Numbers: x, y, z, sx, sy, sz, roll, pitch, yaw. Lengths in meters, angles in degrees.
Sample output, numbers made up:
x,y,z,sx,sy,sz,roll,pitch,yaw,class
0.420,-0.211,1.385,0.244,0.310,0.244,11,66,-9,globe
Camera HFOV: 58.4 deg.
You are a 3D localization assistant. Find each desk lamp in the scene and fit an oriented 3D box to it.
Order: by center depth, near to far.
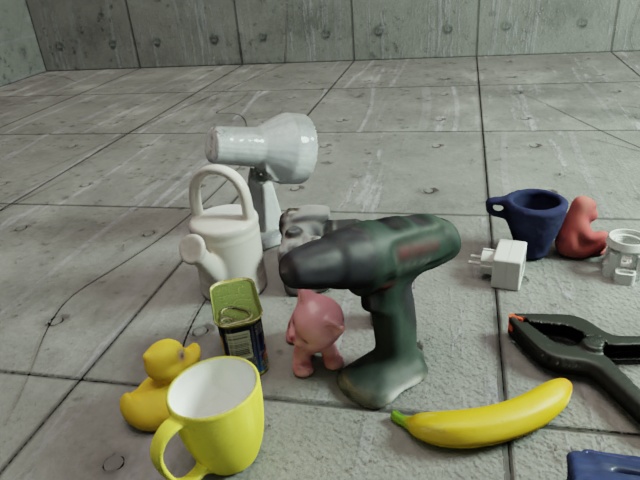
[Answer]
x,y,z,sx,sy,sz,roll,pitch,yaw,class
-0.104,-0.098,0.957,0.204,0.214,0.117,-20,31,-27,desk lamp

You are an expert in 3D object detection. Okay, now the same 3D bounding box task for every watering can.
x,y,z,sx,sy,sz,roll,pitch,yaw,class
-0.137,-0.011,0.818,0.101,0.194,0.172,-5,27,0,watering can

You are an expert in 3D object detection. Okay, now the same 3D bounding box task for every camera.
x,y,z,sx,sy,sz,roll,pitch,yaw,class
0.008,0.003,0.869,0.136,0.101,0.143,-4,27,2,camera

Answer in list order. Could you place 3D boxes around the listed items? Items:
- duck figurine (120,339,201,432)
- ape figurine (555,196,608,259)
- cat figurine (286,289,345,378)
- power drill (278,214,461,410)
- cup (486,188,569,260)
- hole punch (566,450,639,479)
x,y,z,sx,sy,sz,roll,pitch,yaw,class
-0.171,0.151,0.628,0.105,0.086,0.077,-22,32,-29,duck figurine
0.395,-0.023,0.866,0.076,0.092,0.077,-7,28,-3,ape figurine
-0.008,0.094,0.678,0.067,0.118,0.127,-10,28,-9,cat figurine
0.061,0.070,0.614,0.230,0.209,0.075,-25,34,-34,power drill
0.310,-0.021,0.873,0.117,0.095,0.092,7,30,21,cup
0.248,0.206,0.451,0.108,0.091,0.101,5,29,18,hole punch
